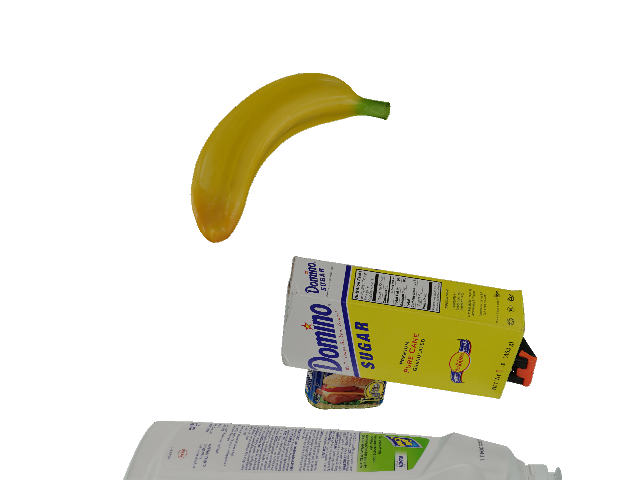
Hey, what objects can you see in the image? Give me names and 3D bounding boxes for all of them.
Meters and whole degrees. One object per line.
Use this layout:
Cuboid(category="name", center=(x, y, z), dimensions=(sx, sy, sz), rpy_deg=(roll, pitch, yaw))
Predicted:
Cuboid(category="clamp", center=(0.140, 0.085, 1.030), dimensions=(0.172, 0.039, 0.120), rpy_deg=(26, 37, 31))
Cuboid(category="sugar box", center=(0.060, 0.068, 0.817), dimensions=(0.176, 0.048, 0.093), rpy_deg=(6, -43, 0))
Cuboid(category="can of meat", center=(0.034, 0.158, 1.306), dimensions=(0.102, 0.084, 0.057), rpy_deg=(2, 24, -15))
Cuboid(category="bleach bottle", center=(0.016, 0.151, 0.633), dimensions=(0.251, 0.068, 0.102), rpy_deg=(0, 17, 4))
Cuboid(category="banana", center=(-0.031, -0.065, 0.680), dimensions=(0.070, 0.037, 0.197), rpy_deg=(24, 42, 25))
